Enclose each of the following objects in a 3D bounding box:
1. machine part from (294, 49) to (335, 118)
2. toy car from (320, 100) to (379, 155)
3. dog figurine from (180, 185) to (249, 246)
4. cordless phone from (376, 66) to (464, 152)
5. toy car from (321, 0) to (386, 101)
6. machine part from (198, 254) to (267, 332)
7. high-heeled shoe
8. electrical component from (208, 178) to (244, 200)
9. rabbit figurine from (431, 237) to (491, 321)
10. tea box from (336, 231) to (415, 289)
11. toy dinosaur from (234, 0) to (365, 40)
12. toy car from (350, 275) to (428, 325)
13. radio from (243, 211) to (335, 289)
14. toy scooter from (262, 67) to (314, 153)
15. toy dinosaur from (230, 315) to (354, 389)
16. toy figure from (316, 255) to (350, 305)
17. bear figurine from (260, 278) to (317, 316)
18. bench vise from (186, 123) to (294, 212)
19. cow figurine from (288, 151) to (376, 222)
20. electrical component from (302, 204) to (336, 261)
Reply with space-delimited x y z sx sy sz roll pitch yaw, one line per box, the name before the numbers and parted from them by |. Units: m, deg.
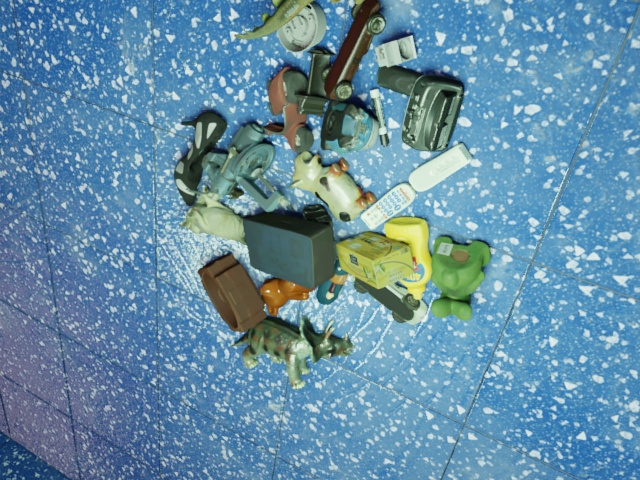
machine part | -0.009 -0.329 1.126 0.039 0.084 0.138 28 112 47
toy car | 0.069 -0.229 1.108 0.162 0.103 0.109 23 104 64
dog figurine | -0.255 -0.036 1.415 0.190 0.121 0.172 33 167 -13
cordless phone | 0.179 -0.262 1.060 0.184 0.089 0.146 30 127 27
toy car | 0.067 -0.368 1.049 0.202 0.053 0.089 -61 34 26
machine part | -0.235 0.142 1.443 0.201 0.087 0.201 61 154 -6
high-heeled shoe | -0.288 -0.197 1.346 0.145 0.086 0.248 12 114 26
electrical component | -0.238 -0.147 1.373 0.102 0.045 0.078 30 97 11
rabbit figurine | 0.295 0.102 1.139 0.121 0.159 0.170 3 131 18
tea box | 0.118 0.040 1.179 0.170 0.098 0.068 30 137 62
toy dinosaur | 0.012 -0.521 0.983 0.471 0.105 0.199 -45 74 23
toy car | 0.160 0.124 1.273 0.202 0.056 0.073 38 133 10
radio | -0.071 0.019 1.207 0.230 0.073 0.131 15 120 43
toy scooter | -0.081 -0.283 1.191 0.135 0.075 0.183 8 113 46
toy dinosaur | -0.114 0.275 1.477 0.405 0.131 0.192 10 106 31
toy figure | 0.037 0.096 1.324 0.064 0.058 0.154 60 137 35
bear figurine | -0.101 0.112 1.377 0.196 0.132 0.120 -27 61 33
bench vise | -0.170 -0.145 1.266 0.241 0.129 0.223 45 103 19
cow figurine | 0.017 -0.122 1.214 0.195 0.085 0.127 48 121 -1
electrical component | -0.003 -0.004 1.260 0.058 0.115 0.134 -8 116 -8
